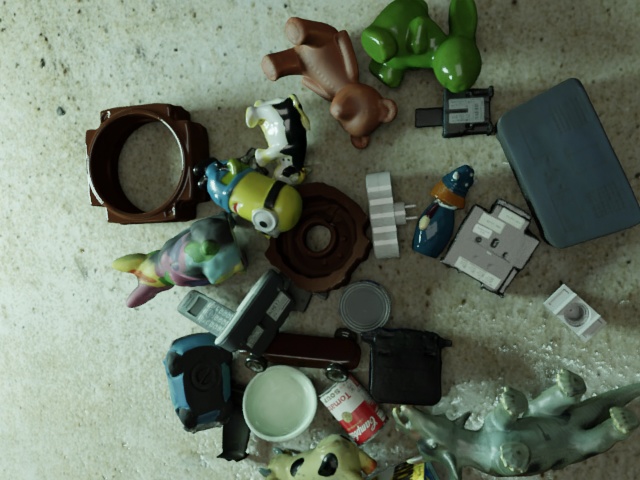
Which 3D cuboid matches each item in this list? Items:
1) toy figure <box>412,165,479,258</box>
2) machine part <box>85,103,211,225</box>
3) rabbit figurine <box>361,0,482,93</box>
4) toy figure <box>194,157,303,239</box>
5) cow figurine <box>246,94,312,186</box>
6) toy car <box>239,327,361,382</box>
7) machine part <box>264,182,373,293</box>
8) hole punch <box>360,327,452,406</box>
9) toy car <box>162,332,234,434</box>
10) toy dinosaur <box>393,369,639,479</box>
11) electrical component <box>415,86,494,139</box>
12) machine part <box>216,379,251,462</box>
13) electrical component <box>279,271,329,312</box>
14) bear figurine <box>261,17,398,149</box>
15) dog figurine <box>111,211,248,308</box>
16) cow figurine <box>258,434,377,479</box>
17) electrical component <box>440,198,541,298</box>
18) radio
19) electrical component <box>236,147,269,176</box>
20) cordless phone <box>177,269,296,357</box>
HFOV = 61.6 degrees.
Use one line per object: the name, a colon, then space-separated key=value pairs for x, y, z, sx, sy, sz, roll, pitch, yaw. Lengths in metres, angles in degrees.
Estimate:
toy figure: x=0.193 y=-0.048 z=0.841 sx=0.058 sy=0.064 sz=0.154 roll=26 pitch=98 yaw=23
machine part: x=-0.298 y=-0.128 z=0.931 sx=0.202 sy=0.087 sz=0.200 roll=-2 pitch=92 yaw=11
rabbit figurine: x=0.174 y=-0.285 z=0.811 sx=0.170 sy=0.121 sz=0.159 roll=38 pitch=78 yaw=23
toy figure: x=-0.111 y=-0.075 z=0.845 sx=0.180 sy=0.082 sz=0.089 roll=34 pitch=89 yaw=19
cow figurine: x=-0.053 y=-0.148 z=0.875 sx=0.098 sy=0.068 sz=0.167 roll=-6 pitch=112 yaw=21
toy car: x=-0.032 y=0.184 z=0.888 sx=0.202 sy=0.089 sz=0.053 roll=2 pitch=135 yaw=13
machine part: x=-0.002 y=-0.003 z=0.875 sx=0.179 sy=0.056 sz=0.179 roll=-2 pitch=81 yaw=13
hole punch: x=0.133 y=0.199 z=0.854 sx=0.142 sy=0.092 sz=0.115 roll=3 pitch=79 yaw=5
toy car: x=-0.207 y=0.238 z=0.918 sx=0.109 sy=0.103 sz=0.161 roll=-8 pitch=86 yaw=-25
toy dinosaur: x=0.315 y=0.288 z=0.791 sx=0.405 sy=0.192 sz=0.131 roll=-2 pitch=54 yaw=-14
electrical component: x=0.209 y=-0.198 z=0.840 sx=0.119 sy=0.048 sz=0.074 roll=3 pitch=92 yaw=10
machine part: x=-0.139 y=0.320 z=0.940 sx=0.084 sy=0.039 sz=0.138 roll=13 pitch=93 yaw=6
electrical component: x=-0.035 y=0.091 z=0.915 sx=0.094 sy=0.021 sz=0.063 roll=23 pitch=97 yaw=10
bear figurine: x=0.019 y=-0.238 z=0.842 sx=0.120 sy=0.132 sz=0.196 roll=-36 pitch=79 yaw=47
dog figurine: x=-0.233 y=0.039 z=0.883 sx=0.219 sy=0.191 sz=0.108 roll=-22 pitch=94 yaw=-3
cow figurine: x=-0.015 y=0.379 z=0.876 sx=0.127 sy=0.085 sz=0.195 roll=46 pitch=123 yaw=3
electrical component: x=0.267 y=0.006 z=0.830 sx=0.115 sy=0.058 sz=0.134 roll=33 pitch=98 yaw=7
radio: x=0.362 y=-0.107 z=0.799 sx=0.131 sy=0.073 sz=0.229 roll=-24 pitch=86 yaw=13
electrical component: x=-0.132 y=-0.099 z=0.917 sx=0.102 sy=0.045 sz=0.078 roll=-37 pitch=86 yaw=11
cordless phone: x=-0.148 y=0.101 z=0.895 sx=0.184 sy=0.088 sz=0.146 roll=19 pitch=67 yaw=40
